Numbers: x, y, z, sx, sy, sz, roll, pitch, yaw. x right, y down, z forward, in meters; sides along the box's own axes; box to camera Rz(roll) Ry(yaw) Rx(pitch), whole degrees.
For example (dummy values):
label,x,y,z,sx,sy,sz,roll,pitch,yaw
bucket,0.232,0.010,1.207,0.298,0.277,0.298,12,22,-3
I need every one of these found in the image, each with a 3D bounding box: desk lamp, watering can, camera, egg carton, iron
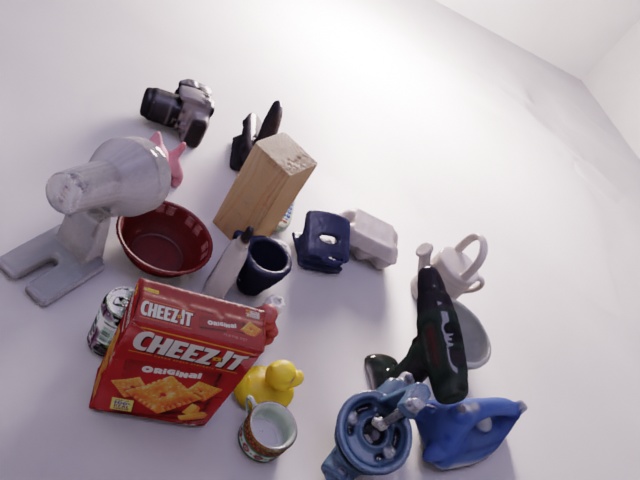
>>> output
label,x,y,z,sx,sy,sz,roll,pitch,yaw
desk lamp,-0.331,-0.039,0.826,0.118,0.213,0.204,39,38,3
watering can,0.279,0.061,1.211,0.173,0.194,0.100,6,47,-33
camera,-0.296,-0.285,1.193,0.137,0.100,0.143,15,43,-26
egg carton,0.102,-0.004,1.241,0.150,0.069,0.107,25,40,-15
iron,0.283,0.313,1.002,0.259,0.141,0.118,5,48,-34

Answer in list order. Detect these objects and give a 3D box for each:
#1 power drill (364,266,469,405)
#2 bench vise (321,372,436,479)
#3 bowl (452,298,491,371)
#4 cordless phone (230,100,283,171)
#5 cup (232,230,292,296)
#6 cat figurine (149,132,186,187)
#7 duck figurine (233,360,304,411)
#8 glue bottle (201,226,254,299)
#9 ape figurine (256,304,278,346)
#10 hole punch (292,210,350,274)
label,x,y,z,sx,sy,sz,roll,pitch,yaw
power drill,0.165,0.188,0.984,0.076,0.208,0.229,10,46,-30
bench vise,0.098,0.250,0.860,0.121,0.219,0.207,31,39,-7
bowl,0.255,0.199,1.151,0.168,0.074,0.167,21,41,-19
cordless phone,-0.115,-0.234,1.212,0.094,0.185,0.147,16,43,-25
cup,-0.118,0.045,1.001,0.117,0.095,0.092,40,38,3
cat figurine,-0.294,-0.147,1.041,0.067,0.117,0.128,46,39,11
duck figurine,-0.074,0.214,0.872,0.105,0.086,0.077,12,45,-28
glue bottle,-0.144,0.035,0.928,0.037,0.173,0.078,26,40,-14
ape figurine,-0.099,0.137,0.926,0.078,0.092,0.076,22,41,-19
hole punch,0.011,0.004,1.145,0.109,0.091,0.101,11,45,-29
